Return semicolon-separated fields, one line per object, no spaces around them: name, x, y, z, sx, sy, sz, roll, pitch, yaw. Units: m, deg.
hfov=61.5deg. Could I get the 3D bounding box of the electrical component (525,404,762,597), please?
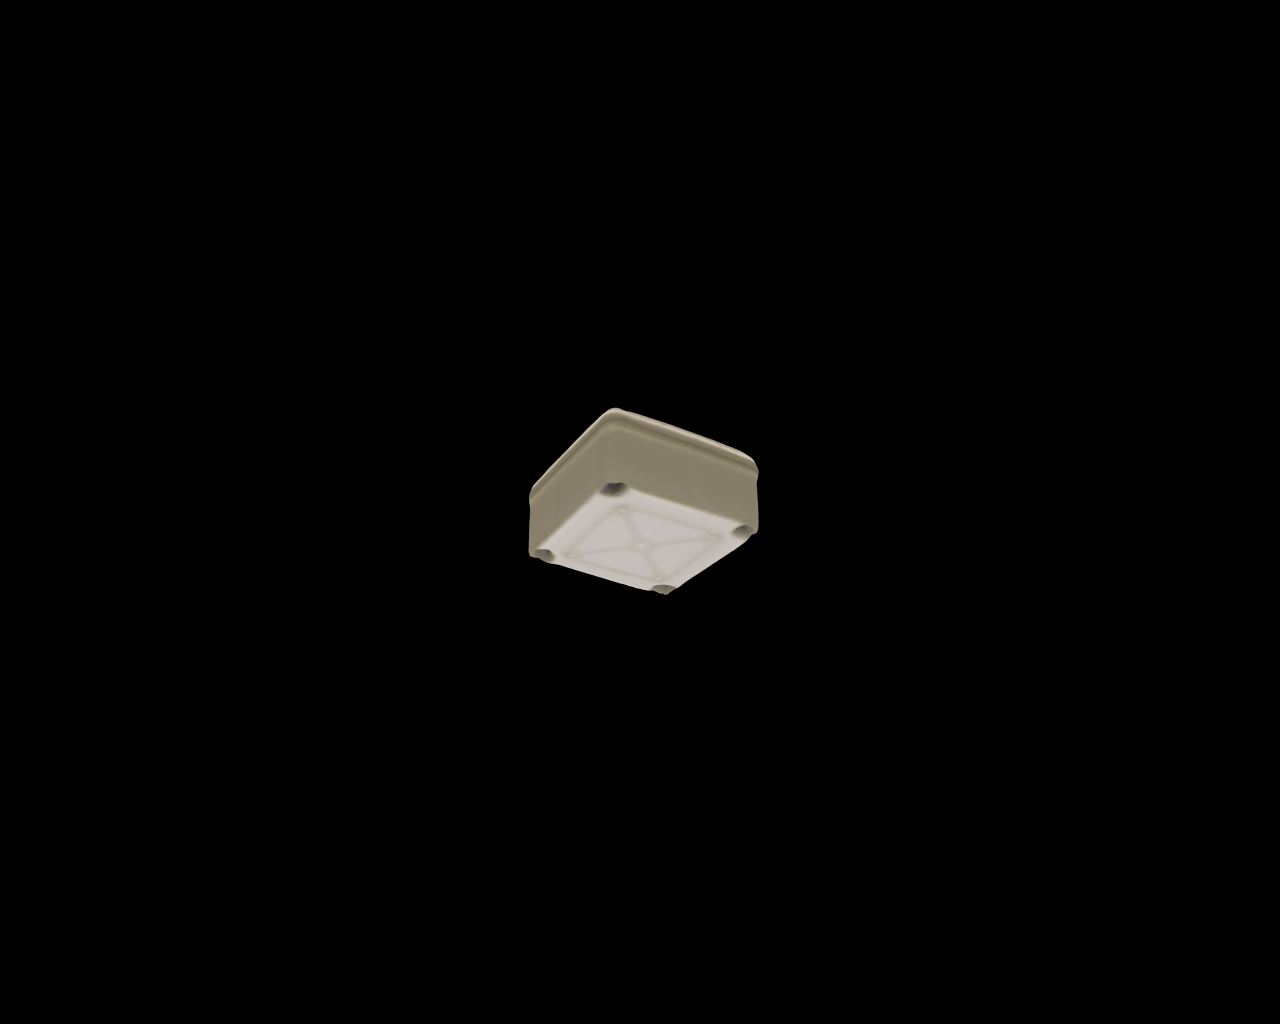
electrical component;0.001;-0.003;0.650;0.109;0.056;0.108;18;-35;-27
